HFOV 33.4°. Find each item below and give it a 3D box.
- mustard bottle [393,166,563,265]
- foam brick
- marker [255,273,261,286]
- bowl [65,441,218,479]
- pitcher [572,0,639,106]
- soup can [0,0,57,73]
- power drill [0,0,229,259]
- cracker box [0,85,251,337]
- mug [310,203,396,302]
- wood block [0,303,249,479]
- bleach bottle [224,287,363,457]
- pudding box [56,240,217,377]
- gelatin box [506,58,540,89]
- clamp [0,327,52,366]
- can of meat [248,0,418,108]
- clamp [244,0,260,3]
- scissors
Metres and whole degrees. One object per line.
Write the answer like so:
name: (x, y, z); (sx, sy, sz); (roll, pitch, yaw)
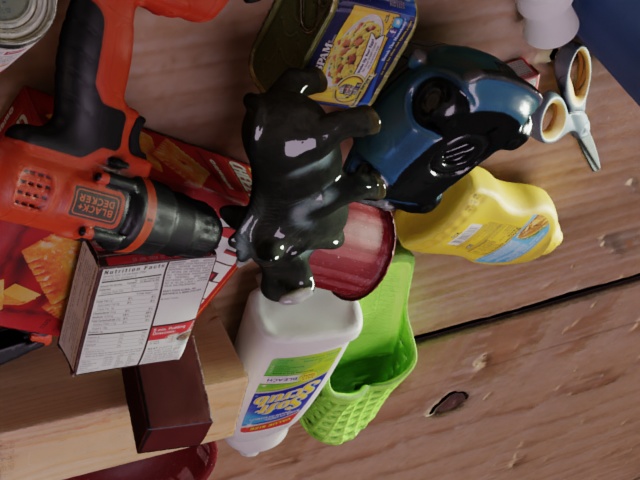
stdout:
mustard bottle: (0.164, -0.016, 0.991); (0.191, 0.058, 0.096); (12, 137, -42)
foam brick: (-0.120, 0.119, 0.829); (0.051, 0.078, 0.053); (-5, 151, -22)
marker: (0.001, 0.017, 0.952); (0.121, 0.020, 0.020); (-23, 141, -11)
bowl: (-0.181, 0.206, 1.009); (0.162, 0.055, 0.162); (-18, 140, -16)
pitcher: (0.307, -0.134, 0.809); (0.145, 0.243, 0.149); (-47, 140, 18)
soup can: (-0.198, -0.121, 0.593); (0.068, 0.068, 0.102); (6, 163, -38)
power drill: (-0.113, -0.085, 0.665); (0.184, 0.057, 0.187); (15, 90, -49)
cracker box: (-0.159, -0.003, 0.782); (0.213, 0.072, 0.164); (18, 121, -45)
mug: (-0.006, 0.001, 0.886); (0.081, 0.093, 0.117); (15, 158, -37)
wood block: (-0.177, 0.131, 0.900); (0.205, 0.091, 0.090); (-10, 139, -26)
bleach bottle: (-0.039, 0.134, 1.006); (0.102, 0.068, 0.251); (-6, 144, -20)
pudding box: (-0.132, 0.043, 0.762); (0.089, 0.039, 0.114); (-5, 133, -32)
gelatin box: (0.138, -0.107, 0.900); (0.089, 0.030, 0.073); (-19, 140, -15)
clamp: (-0.283, 0.057, 0.793); (0.171, 0.039, 0.120); (-5, 134, -34)
can of meat: (0.011, -0.142, 0.755); (0.083, 0.057, 0.102); (2, 132, -38)
clamp: (-0.035, -0.260, 0.599); (0.164, 0.036, 0.210); (32, 104, -31)
scissors: (0.223, -0.093, 0.959); (0.096, 0.016, 0.201); (-50, 146, -19)
